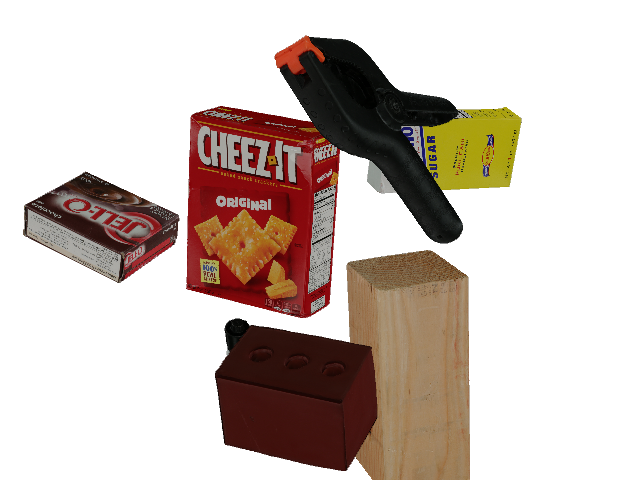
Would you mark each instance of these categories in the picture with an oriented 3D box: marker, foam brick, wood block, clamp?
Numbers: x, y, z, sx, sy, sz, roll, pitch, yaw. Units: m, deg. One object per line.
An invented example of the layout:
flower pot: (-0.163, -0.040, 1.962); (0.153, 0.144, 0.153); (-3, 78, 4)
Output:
marker: (-0.064, 0.104, 0.828); (0.020, 0.121, 0.020); (2, 43, -2)
foam brick: (-0.013, 0.088, 0.604); (0.078, 0.051, 0.053); (8, 31, 19)
wood block: (0.083, 0.124, 1.011); (0.090, 0.206, 0.091); (-8, 18, -16)
clamp: (0.040, -0.070, 0.702); (0.171, 0.120, 0.039); (23, -44, -39)

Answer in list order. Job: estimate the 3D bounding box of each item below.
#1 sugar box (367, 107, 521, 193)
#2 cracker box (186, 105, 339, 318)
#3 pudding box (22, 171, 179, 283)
sugar box: (0.147, -0.108, 1.272); (0.176, 0.093, 0.048); (-6, 27, -21)
cracker box: (-0.069, -0.032, 1.215); (0.164, 0.214, 0.072); (13, 21, 26)
pudding box: (-0.201, -0.014, 0.981); (0.114, 0.039, 0.089); (22, 31, 18)
